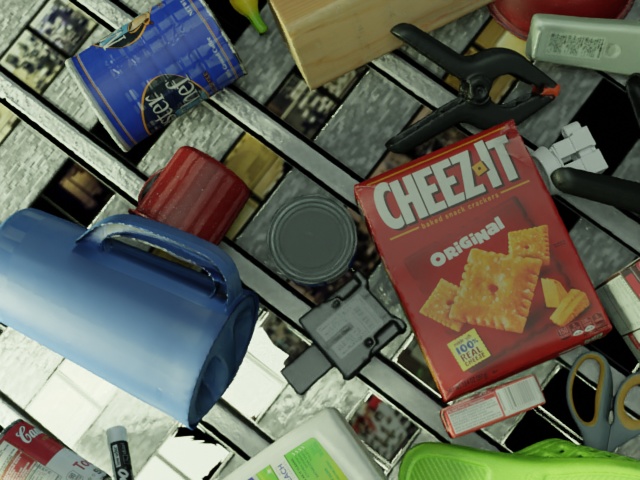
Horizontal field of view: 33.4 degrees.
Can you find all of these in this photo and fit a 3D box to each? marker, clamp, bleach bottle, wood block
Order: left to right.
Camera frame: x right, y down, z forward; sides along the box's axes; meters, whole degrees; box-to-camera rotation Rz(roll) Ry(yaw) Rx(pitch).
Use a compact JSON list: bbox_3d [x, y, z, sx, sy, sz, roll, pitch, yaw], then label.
[{"bbox_3d":[-0.177,0.229,0.974,0.020,0.020,0.121,-17,61,1],"label":"marker"},{"bbox_3d":[-0.062,0.260,0.957,0.251,0.068,0.102,-37,77,0],"label":"bleach bottle"},{"bbox_3d":[0.058,-0.241,1.004,0.206,0.090,0.091,-26,53,0],"label":"wood block"},{"bbox_3d":[0.138,-0.132,1.007,0.171,0.039,0.120,8,109,-10],"label":"clamp"},{"bbox_3d":[0.312,-0.036,0.967,0.164,0.036,0.210,-39,87,-29],"label":"clamp"}]

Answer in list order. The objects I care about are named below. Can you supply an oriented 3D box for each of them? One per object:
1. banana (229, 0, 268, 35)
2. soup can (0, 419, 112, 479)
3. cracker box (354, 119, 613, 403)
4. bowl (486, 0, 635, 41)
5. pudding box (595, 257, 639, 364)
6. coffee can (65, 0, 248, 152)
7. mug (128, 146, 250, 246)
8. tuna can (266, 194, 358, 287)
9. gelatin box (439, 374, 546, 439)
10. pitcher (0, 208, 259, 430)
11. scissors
[{"bbox_3d":[-0.046,-0.303,1.067,0.069,0.037,0.198,26,84,-8],"label":"banana"},{"bbox_3d":[-0.251,0.219,0.976,0.102,0.068,0.068,30,84,8],"label":"soup can"},{"bbox_3d":[0.145,0.020,0.976,0.164,0.072,0.214,-23,79,0],"label":"cracker box"},{"bbox_3d":[0.233,-0.271,1.027,0.162,0.055,0.162,-1,80,4],"label":"bowl"},{"bbox_3d":[0.288,0.064,0.935,0.039,0.113,0.090,-31,80,-7],"label":"pudding box"},{"bbox_3d":[-0.155,-0.164,1.016,0.140,0.103,0.103,-33,79,-2],"label":"coffee can"},{"bbox_3d":[-0.127,-0.037,1.007,0.117,0.093,0.081,23,75,44],"label":"mug"},{"bbox_3d":[-0.007,0.001,1.010,0.086,0.034,0.086,-1,80,5],"label":"tuna can"},{"bbox_3d":[0.152,0.149,0.952,0.089,0.073,0.030,-21,79,1],"label":"gelatin box"},{"bbox_3d":[-0.184,0.054,0.965,0.243,0.145,0.149,24,79,11],"label":"pitcher"},{"bbox_3d":[0.265,0.201,0.962,0.096,0.016,0.202,-2,80,7],"label":"scissors"}]
